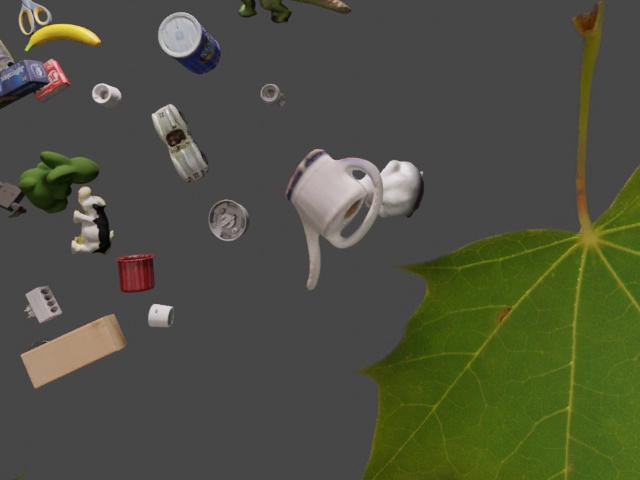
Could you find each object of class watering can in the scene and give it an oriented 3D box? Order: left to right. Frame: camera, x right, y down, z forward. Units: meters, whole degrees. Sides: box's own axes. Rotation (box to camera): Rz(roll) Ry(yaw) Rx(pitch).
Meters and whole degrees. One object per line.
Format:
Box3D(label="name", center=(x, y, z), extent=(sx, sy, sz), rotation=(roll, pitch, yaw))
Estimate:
Box3D(label="watering can", center=(0.004, -0.061, 1.203), extent=(0.227, 0.105, 0.342), rotation=(46, 118, 19))

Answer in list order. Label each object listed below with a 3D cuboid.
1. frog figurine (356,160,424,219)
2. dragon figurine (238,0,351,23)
Box3D(label="frog figurine", center=(0.154, -0.120, 1.189), extent=(0.159, 0.125, 0.135), rotation=(12, 112, -5))
Box3D(label="dragon figurine", center=(-0.136, -0.608, 1.168), extent=(0.411, 0.242, 0.122), rotation=(10, 88, 9))
